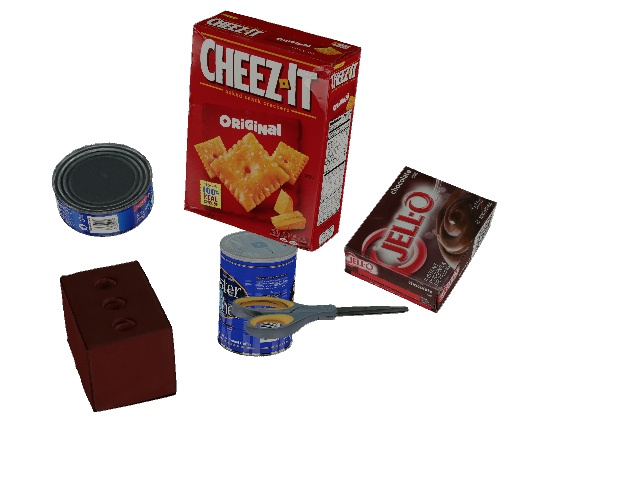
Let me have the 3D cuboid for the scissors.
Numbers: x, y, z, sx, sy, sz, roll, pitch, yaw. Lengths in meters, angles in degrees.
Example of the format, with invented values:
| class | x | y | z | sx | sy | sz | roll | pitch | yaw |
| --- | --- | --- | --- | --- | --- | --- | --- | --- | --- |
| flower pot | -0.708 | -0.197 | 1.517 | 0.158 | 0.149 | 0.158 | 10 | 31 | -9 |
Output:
| class | x | y | z | sx | sy | sz | roll | pitch | yaw |
| --- | --- | --- | --- | --- | --- | --- | --- | --- | --- |
| scissors | 0.000 | 0.088 | 1.190 | 0.201 | 0.016 | 0.096 | 4 | 22 | 1 |

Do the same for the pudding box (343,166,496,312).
| class | x | y | z | sx | sy | sz | roll | pitch | yaw |
| --- | --- | --- | --- | --- | --- | --- | --- | --- | --- |
| pudding box | 0.085 | -0.003 | 0.907 | 0.090 | 0.039 | 0.113 | 24 | 52 | 19 |

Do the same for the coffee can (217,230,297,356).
| class | x | y | z | sx | sy | sz | roll | pitch | yaw |
| --- | --- | --- | --- | --- | --- | --- | --- | --- | --- |
| coffee can | -0.085 | 0.069 | 1.423 | 0.103 | 0.140 | 0.103 | 3 | 21 | -1 |

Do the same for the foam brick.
| class | x | y | z | sx | sy | sz | roll | pitch | yaw |
| --- | --- | --- | --- | --- | --- | --- | --- | --- | --- |
| foam brick | -0.125 | 0.058 | 0.657 | 0.052 | 0.051 | 0.078 | -12 | 36 | -21 |

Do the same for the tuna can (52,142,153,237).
| class | x | y | z | sx | sy | sz | roll | pitch | yaw |
| --- | --- | --- | --- | --- | --- | --- | --- | --- | --- |
| tuna can | -0.188 | -0.044 | 0.931 | 0.086 | 0.086 | 0.034 | 0 | -42 | -3 |

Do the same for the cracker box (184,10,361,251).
| class | x | y | z | sx | sy | sz | roll | pitch | yaw |
| --- | --- | --- | --- | --- | --- | --- | --- | --- | --- |
| cracker box | -0.055 | -0.112 | 1.111 | 0.164 | 0.214 | 0.072 | 19 | 32 | 21 |
